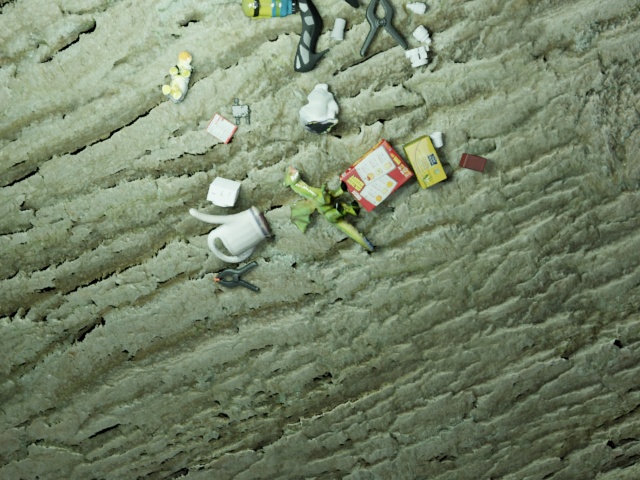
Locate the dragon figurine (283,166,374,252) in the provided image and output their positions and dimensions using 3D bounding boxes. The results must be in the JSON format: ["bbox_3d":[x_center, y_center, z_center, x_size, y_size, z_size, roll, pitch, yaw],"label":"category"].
[{"bbox_3d":[0.006,-0.093,1.857,0.241,0.125,0.405,-17,111,35],"label":"dragon figurine"}]

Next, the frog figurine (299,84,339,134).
[{"bbox_3d":[-0.006,-0.455,1.786,0.137,0.121,0.162,-12,70,9],"label":"frog figurine"}]

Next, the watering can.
[{"bbox_3d":[-0.299,-0.042,1.805,0.225,0.106,0.340,-32,143,-6],"label":"watering can"}]
